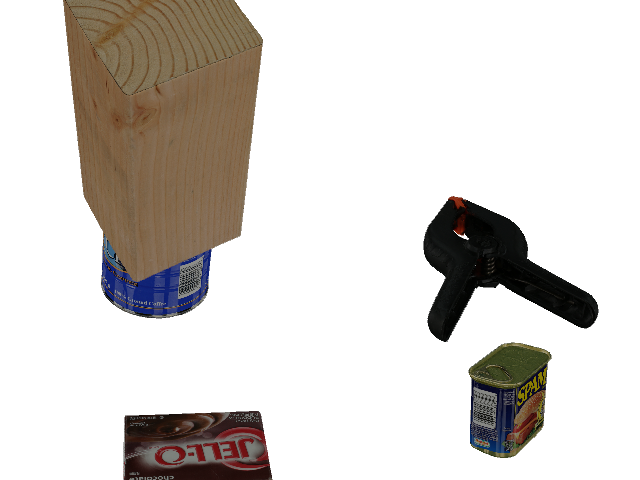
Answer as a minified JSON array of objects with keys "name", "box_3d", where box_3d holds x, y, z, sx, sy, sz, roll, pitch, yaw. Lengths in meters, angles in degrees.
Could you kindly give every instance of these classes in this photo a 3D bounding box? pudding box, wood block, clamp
[{"name":"pudding box","box_3d":[-0.097,0.174,0.831,0.113,0.039,0.090,-2,25,-9]},{"name":"wood block","box_3d":[-0.104,-0.074,0.699,0.090,0.090,0.206,-24,-26,-21]},{"name":"clamp","box_3d":[0.133,0.019,0.797,0.120,0.039,0.171,5,33,-4]}]

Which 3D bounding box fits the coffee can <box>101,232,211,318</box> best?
[{"name":"coffee can","box_3d":[-0.147,-0.015,0.975,0.102,0.140,0.103,6,36,-5]}]

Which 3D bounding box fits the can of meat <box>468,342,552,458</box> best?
[{"name":"can of meat","box_3d":[0.193,0.163,1.091,0.058,0.084,0.101,12,21,33]}]
